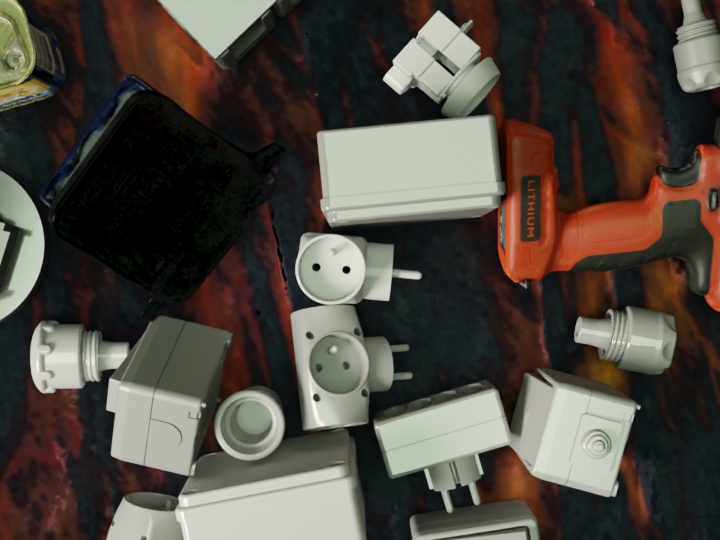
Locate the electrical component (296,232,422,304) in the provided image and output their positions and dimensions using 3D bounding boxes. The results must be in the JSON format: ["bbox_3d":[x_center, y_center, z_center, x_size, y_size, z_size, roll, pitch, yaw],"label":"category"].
[{"bbox_3d":[0.000,0.000,0.694,0.079,0.077,0.043,5,92,0],"label":"electrical component"}]

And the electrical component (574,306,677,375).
[{"bbox_3d":[0.175,0.045,0.713,0.062,0.043,0.043,10,92,1],"label":"electrical component"}]

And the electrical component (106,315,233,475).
[{"bbox_3d":[-0.122,0.074,0.691,0.061,0.096,0.061,13,121,-1],"label":"electrical component"}]

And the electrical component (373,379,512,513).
[{"bbox_3d":[0.059,0.122,0.713,0.083,0.047,0.075,-17,92,0],"label":"electrical component"}]

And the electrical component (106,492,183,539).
[{"bbox_3d":[-0.129,0.194,0.705,0.079,0.043,0.077,12,92,40],"label":"electrical component"}]

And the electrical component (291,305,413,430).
[{"bbox_3d":[-0.003,0.063,0.710,0.079,0.044,0.077,-3,79,-19],"label":"electrical component"}]

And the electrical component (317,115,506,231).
[{"bbox_3d":[0.029,-0.060,0.677,0.109,0.108,0.056,-6,89,0],"label":"electrical component"}]

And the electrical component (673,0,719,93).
[{"bbox_3d":[0.224,-0.150,0.711,0.035,0.035,0.061,-11,90,0],"label":"electrical component"}]

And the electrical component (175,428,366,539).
[{"bbox_3d":[-0.053,0.147,0.683,0.109,0.108,0.056,-11,94,0],"label":"electrical component"}]

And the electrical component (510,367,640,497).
[{"bbox_3d":[0.134,0.102,0.688,0.061,0.096,0.061,15,92,-1],"label":"electrical component"}]

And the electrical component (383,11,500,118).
[{"bbox_3d":[0.058,-0.131,0.706,0.055,0.048,0.066,43,92,6],"label":"electrical component"}]

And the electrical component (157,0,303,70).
[{"bbox_3d":[-0.066,-0.214,0.694,0.150,0.061,0.089,-44,92,1],"label":"electrical component"}]

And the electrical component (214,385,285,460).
[{"bbox_3d":[-0.069,0.096,0.702,0.044,0.065,0.044,0,91,-1],"label":"electrical component"}]

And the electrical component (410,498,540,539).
[{"bbox_3d":[0.071,0.194,0.708,0.096,0.061,0.061,-9,92,0],"label":"electrical component"}]

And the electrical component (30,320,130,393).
[{"bbox_3d":[-0.185,0.057,0.712,0.062,0.048,0.048,0,92,-7],"label":"electrical component"}]
